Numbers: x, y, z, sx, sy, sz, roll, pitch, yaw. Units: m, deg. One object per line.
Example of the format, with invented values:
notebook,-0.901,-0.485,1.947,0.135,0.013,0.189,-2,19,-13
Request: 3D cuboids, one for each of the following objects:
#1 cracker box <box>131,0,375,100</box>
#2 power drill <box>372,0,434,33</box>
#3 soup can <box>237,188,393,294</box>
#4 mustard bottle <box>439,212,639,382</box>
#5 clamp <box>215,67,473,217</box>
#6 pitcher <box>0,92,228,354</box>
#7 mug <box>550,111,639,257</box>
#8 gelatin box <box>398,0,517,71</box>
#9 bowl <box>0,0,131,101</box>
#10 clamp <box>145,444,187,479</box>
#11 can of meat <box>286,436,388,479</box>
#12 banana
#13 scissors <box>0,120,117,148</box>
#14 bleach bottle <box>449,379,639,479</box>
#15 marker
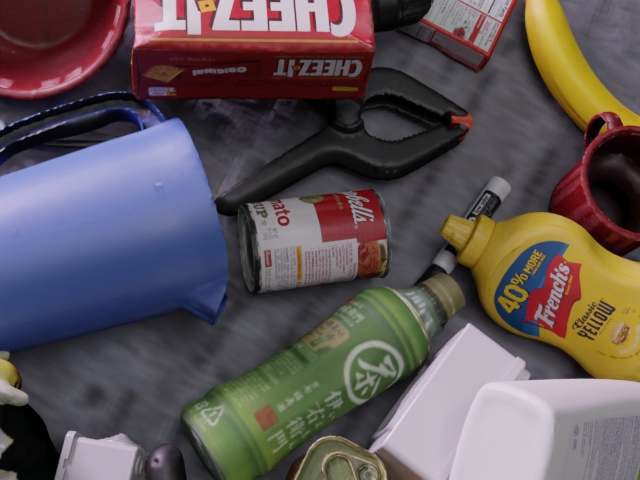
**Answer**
cracker box,-0.052,-0.208,0.762,0.164,0.072,0.213,-1,66,-6
power drill,-0.020,-0.232,0.849,0.184,0.057,0.188,-13,64,-17
soup can,-0.005,0.001,0.789,0.102,0.069,0.068,-7,74,-13
mustard bottle,0.177,0.034,0.804,0.191,0.096,0.058,29,27,0
clamp,0.013,-0.084,0.835,0.210,0.036,0.164,9,71,-5
pitcher,-0.192,0.001,0.728,0.242,0.149,0.145,-17,115,-12
mug,0.230,-0.043,0.839,0.093,0.082,0.117,-8,75,-13
gelatin box,0.113,-0.194,0.892,0.089,0.030,0.073,27,69,-1
bowl,-0.218,-0.187,0.794,0.162,0.055,0.162,0,103,-2
clamp,-0.084,0.215,0.657,0.039,0.120,0.171,-21,36,21
can of meat,-0.003,0.189,0.721,0.057,0.084,0.102,27,70,-2
banana,0.228,-0.127,0.888,0.198,0.037,0.069,45,70,3
scissors,-0.256,-0.065,0.790,0.201,0.016,0.096,19,72,-4
bleach bottle,0.193,0.147,0.731,0.250,0.068,0.102,8,98,-46
marker,0.111,-0.001,0.837,0.020,0.020,0.121,37,70,2
